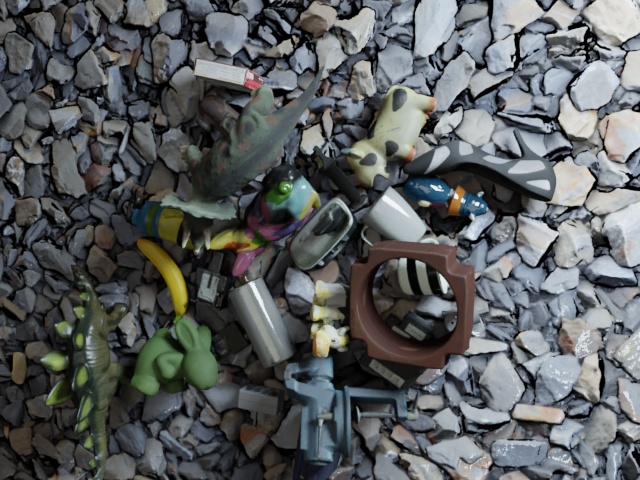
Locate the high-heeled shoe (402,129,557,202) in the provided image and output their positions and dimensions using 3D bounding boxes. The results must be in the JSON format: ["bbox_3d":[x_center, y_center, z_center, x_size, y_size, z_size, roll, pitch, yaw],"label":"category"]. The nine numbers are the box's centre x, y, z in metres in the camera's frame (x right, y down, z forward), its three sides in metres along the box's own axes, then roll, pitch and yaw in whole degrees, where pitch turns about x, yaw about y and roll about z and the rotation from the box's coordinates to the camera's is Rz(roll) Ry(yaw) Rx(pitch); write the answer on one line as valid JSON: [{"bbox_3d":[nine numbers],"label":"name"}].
[{"bbox_3d":[0.281,-0.106,0.943,0.249,0.086,0.145,-17,79,2],"label":"high-heeled shoe"}]

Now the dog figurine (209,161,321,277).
[{"bbox_3d":[-0.108,-0.033,1.010,0.219,0.191,0.108,-43,89,-3],"label":"dog figurine"}]

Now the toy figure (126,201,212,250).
[{"bbox_3d":[-0.308,-0.033,1.104,0.180,0.082,0.089,8,106,9],"label":"toy figure"}]

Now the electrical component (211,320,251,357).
[{"bbox_3d":[-0.177,0.199,1.111,0.094,0.021,0.063,-34,84,14],"label":"electrical component"}]

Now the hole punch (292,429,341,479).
[{"bbox_3d":[-0.003,0.399,1.034,0.092,0.116,0.142,12,96,5],"label":"hole punch"}]

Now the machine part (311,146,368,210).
[{"bbox_3d":[0.033,-0.119,1.023,0.039,0.084,0.139,-42,91,-11],"label":"machine part"}]

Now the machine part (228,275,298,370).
[{"bbox_3d":[-0.114,0.163,1.066,0.079,0.079,0.243,-29,86,14],"label":"machine part"}]

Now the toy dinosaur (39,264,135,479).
[{"bbox_3d":[-0.467,0.280,1.098,0.105,0.198,0.471,-13,88,17],"label":"toy dinosaur"}]

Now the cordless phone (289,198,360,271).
[{"bbox_3d":[-0.003,-0.003,0.976,0.089,0.184,0.146,45,102,3],"label":"cordless phone"}]

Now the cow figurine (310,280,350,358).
[{"bbox_3d":[0.029,0.150,0.990,0.098,0.167,0.068,6,129,-3],"label":"cow figurine"}]

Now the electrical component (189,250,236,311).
[{"bbox_3d":[-0.217,0.078,1.102,0.075,0.048,0.119,13,95,12],"label":"electrical component"}]

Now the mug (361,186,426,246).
[{"bbox_3d":[0.135,-0.026,0.994,0.107,0.081,0.109,38,96,1],"label":"mug"}]

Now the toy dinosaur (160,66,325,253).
[{"bbox_3d":[-0.139,-0.144,0.944,0.405,0.131,0.192,-41,39,20],"label":"toy dinosaur"}]

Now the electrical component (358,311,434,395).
[{"bbox_3d":[0.155,0.204,1.011,0.115,0.058,0.134,35,100,8],"label":"electrical component"}]

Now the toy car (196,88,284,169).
[{"bbox_3d":[-0.162,-0.219,1.074,0.202,0.053,0.089,40,98,10],"label":"toy car"}]

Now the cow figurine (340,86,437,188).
[{"bbox_3d":[0.120,-0.187,0.988,0.127,0.085,0.194,25,101,6],"label":"cow figurine"}]

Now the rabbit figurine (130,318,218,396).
[{"bbox_3d":[-0.271,0.246,1.091,0.170,0.121,0.159,4,72,28],"label":"rabbit figurine"}]

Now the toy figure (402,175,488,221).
[{"bbox_3d":[0.229,-0.081,0.980,0.155,0.058,0.064,24,104,7],"label":"toy figure"}]

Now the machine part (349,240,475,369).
[{"bbox_3d":[0.156,0.105,0.913,0.201,0.087,0.201,4,103,25],"label":"machine part"}]

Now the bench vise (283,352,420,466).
[{"bbox_3d":[0.054,0.288,0.965,0.241,0.128,0.224,1,48,-1],"label":"bench vise"}]
